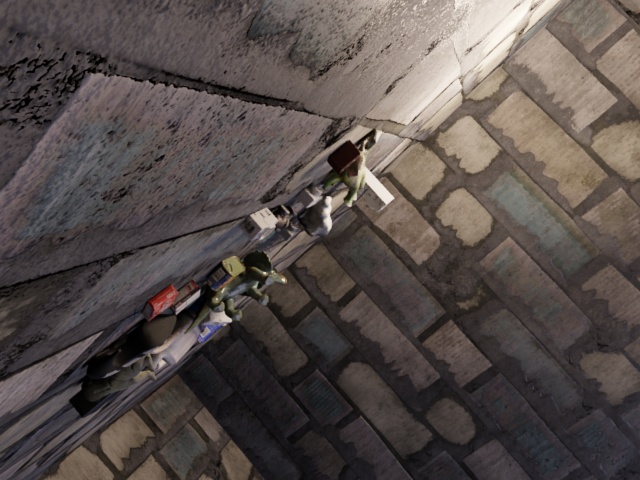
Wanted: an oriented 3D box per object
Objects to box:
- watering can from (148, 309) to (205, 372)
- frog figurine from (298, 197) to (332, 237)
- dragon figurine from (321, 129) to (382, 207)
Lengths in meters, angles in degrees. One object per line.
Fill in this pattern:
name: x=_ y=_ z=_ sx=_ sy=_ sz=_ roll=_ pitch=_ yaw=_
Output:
watering can: x=-0.465 y=0.317 z=1.643 sx=0.228 sy=0.104 sz=0.341 roll=-52 pitch=178 yaw=-27
frog figurine: x=0.006 y=-0.096 z=1.915 sx=0.157 sy=0.122 sz=0.140 roll=-53 pitch=-156 yaw=22
dragon figurine: x=0.131 y=-0.247 z=1.644 sx=0.239 sy=0.122 sz=0.417 roll=-53 pitch=-179 yaw=25
